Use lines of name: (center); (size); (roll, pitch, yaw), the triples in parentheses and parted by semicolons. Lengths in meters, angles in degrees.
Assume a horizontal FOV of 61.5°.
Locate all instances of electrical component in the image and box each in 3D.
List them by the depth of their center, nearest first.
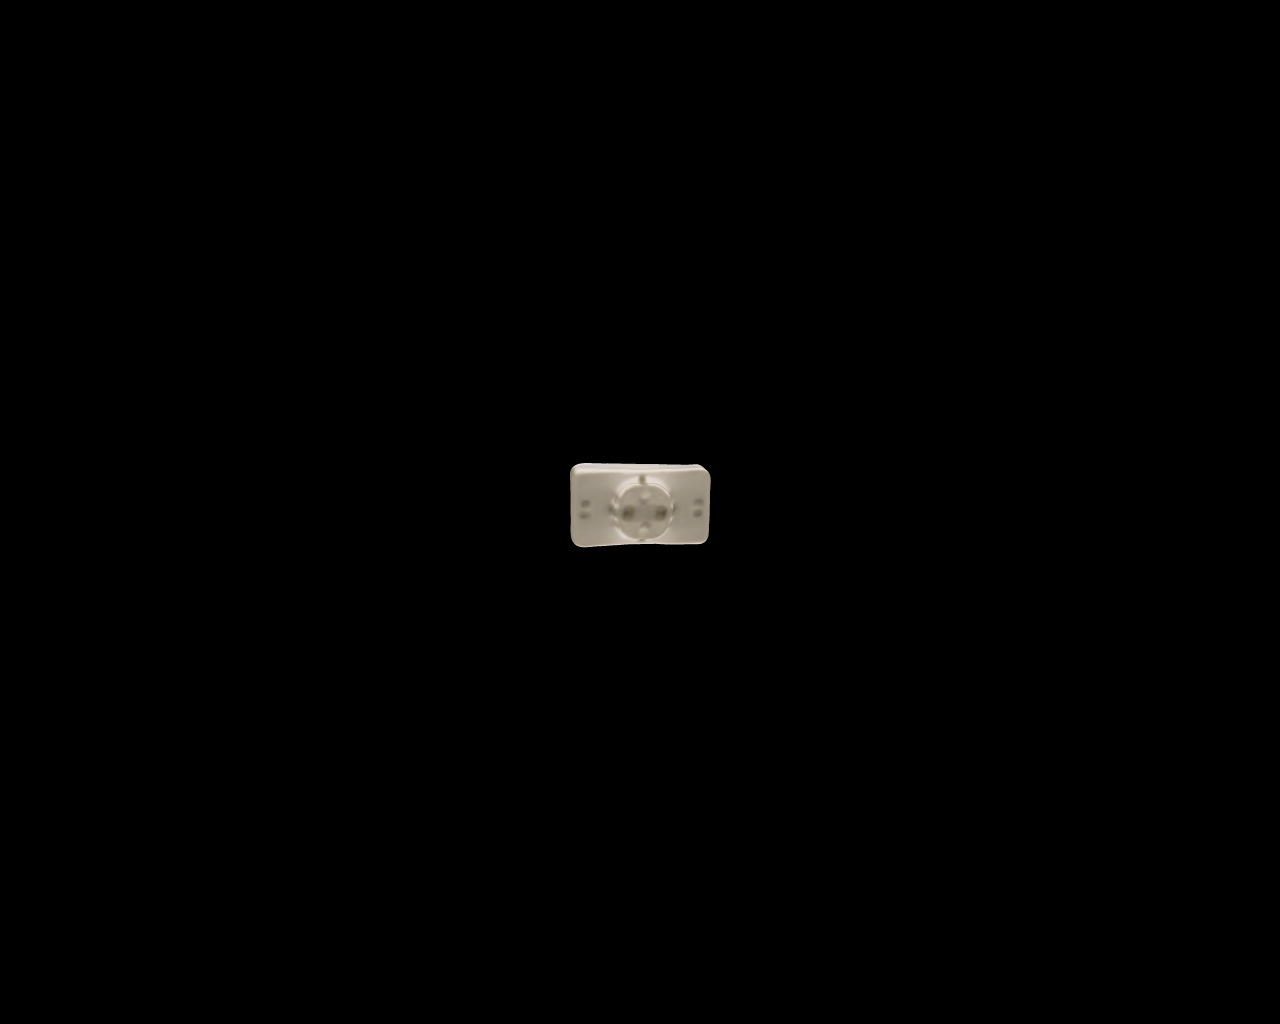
electrical component: (0.001, -0.003, 0.650); (0.083, 0.047, 0.076); (-1, 8, -5)
